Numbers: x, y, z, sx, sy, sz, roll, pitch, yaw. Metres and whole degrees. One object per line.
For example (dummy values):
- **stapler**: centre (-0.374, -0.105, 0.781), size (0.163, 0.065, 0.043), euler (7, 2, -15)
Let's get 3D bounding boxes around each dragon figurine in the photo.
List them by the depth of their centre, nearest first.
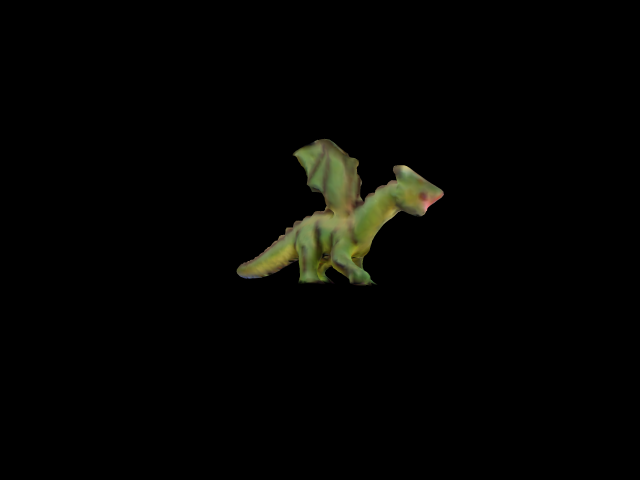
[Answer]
- **dragon figurine**: centre (0.003, -0.043, 0.850), size (0.410, 0.243, 0.122), euler (0, -1, 34)
